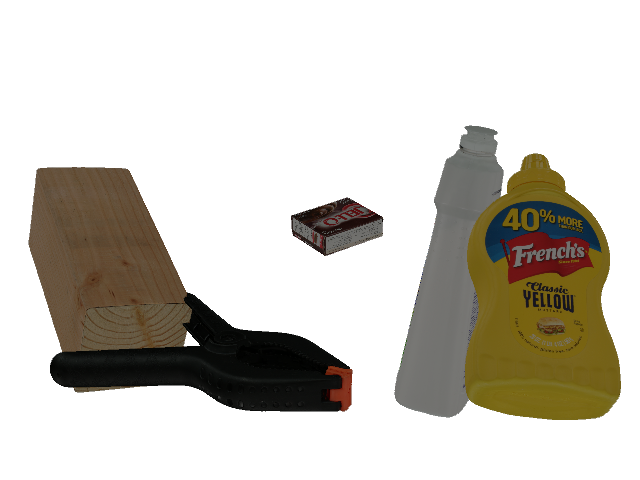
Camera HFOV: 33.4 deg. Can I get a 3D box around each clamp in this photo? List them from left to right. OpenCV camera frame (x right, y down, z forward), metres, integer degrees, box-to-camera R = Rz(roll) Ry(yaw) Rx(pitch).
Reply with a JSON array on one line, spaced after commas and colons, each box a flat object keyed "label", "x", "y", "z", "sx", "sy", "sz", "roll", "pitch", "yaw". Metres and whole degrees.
[{"label": "clamp", "x": -0.069, "y": 0.084, "z": 0.792, "sx": 0.210, "sy": 0.036, "sz": 0.164, "roll": 8, "pitch": 20, "yaw": 20}]

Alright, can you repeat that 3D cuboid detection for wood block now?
[{"label": "wood block", "x": -0.191, "y": 0.027, "z": 0.942, "sx": 0.090, "sy": 0.091, "sz": 0.206, "roll": -1, "pitch": 36, "yaw": -27}]

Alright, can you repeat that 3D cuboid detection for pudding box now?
[{"label": "pudding box", "x": 0.025, "y": -0.022, "z": 1.625, "sx": 0.113, "sy": 0.039, "sz": 0.090, "roll": -21, "pitch": 32, "yaw": -29}]

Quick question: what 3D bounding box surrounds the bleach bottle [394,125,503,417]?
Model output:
[{"label": "bleach bottle", "x": 0.120, "y": 0.023, "z": 0.939, "sx": 0.068, "sy": 0.251, "sz": 0.102, "roll": 13, "pitch": 19, "yaw": 14}]

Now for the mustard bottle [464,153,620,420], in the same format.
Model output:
[{"label": "mustard bottle", "x": 0.148, "y": 0.023, "z": 0.724, "sx": 0.096, "sy": 0.191, "sz": 0.058, "roll": 6, "pitch": -32, "yaw": 0}]
